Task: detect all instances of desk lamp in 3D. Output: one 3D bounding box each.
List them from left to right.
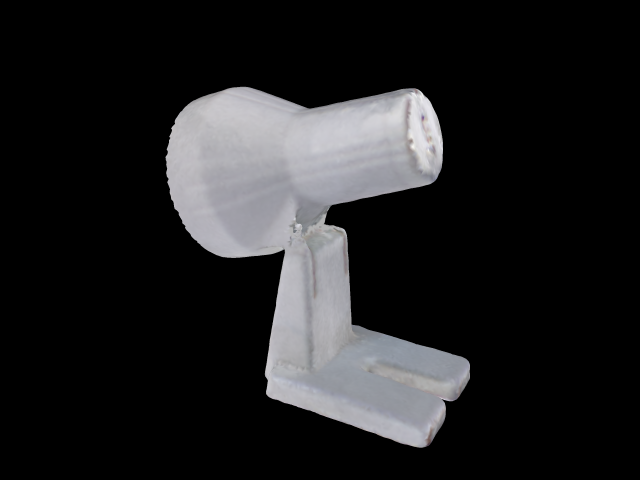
[{"bbox_3d":[0.004,0.001,0.400,0.202,0.214,0.118,11,23,27],"label":"desk lamp"}]
